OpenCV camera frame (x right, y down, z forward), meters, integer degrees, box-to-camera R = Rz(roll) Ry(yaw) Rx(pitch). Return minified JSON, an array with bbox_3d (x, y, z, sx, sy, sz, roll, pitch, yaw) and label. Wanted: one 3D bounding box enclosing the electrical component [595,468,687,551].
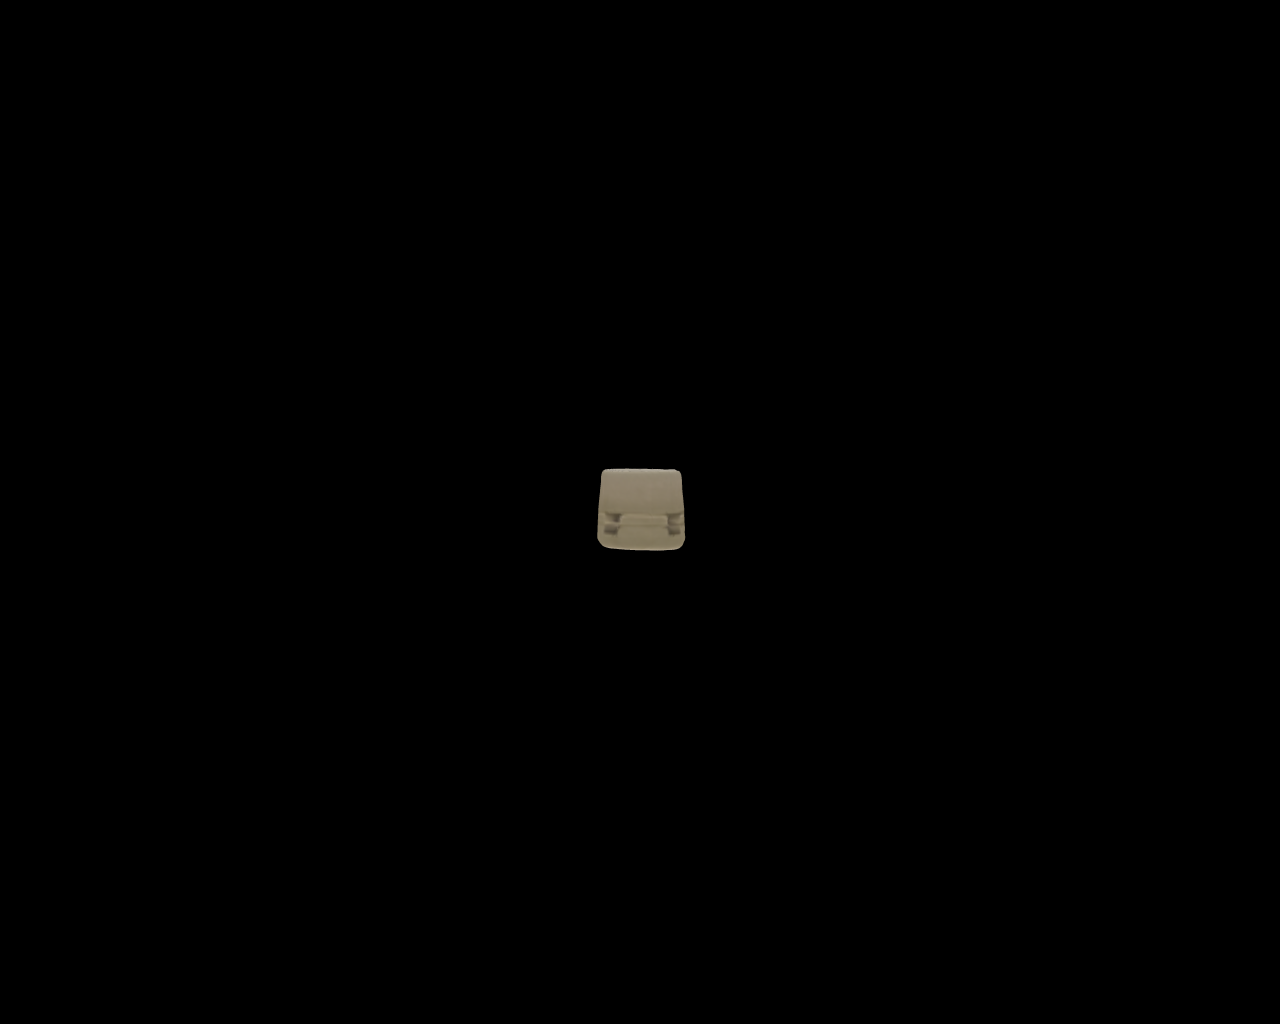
[{"bbox_3d":[0.001,-0.003,0.650,0.055,0.047,0.055,0,4,0],"label":"electrical component"}]
